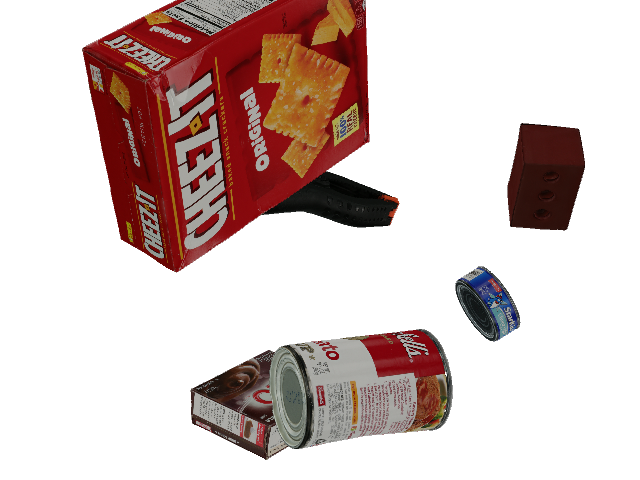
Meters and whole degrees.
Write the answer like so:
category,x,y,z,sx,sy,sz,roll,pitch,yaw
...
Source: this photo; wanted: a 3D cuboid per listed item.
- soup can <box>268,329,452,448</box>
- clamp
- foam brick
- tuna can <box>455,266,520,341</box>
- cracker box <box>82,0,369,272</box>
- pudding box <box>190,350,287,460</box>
category,x,y,z,sx,sy,sz,roll,pitch,yaw
soup can,0.025,0.097,0.696,0.102,0.068,0.069,-4,2,-23
clamp,-0.012,-0.046,1.050,0.209,0.036,0.165,15,20,-22
foam brick,0.195,-0.055,0.930,0.053,0.051,0.078,4,-45,2
tuna can,0.195,0.075,1.256,0.033,0.086,0.086,-30,7,-12
cracker box,-0.055,-0.101,0.773,0.072,0.164,0.213,29,49,32
pudding box,-0.046,0.143,0.947,0.090,0.039,0.113,18,26,33
